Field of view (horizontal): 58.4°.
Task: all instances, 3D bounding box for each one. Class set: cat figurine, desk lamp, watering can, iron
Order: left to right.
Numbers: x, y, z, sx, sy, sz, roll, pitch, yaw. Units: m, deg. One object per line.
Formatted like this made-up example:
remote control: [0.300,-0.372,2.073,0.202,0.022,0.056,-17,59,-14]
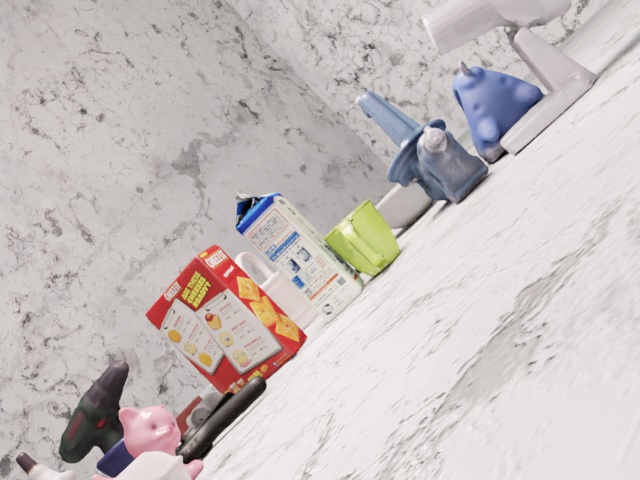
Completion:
cat figurine: [-0.205,0.252,0.670,0.128,0.117,0.067,-44,-1,-43]
watering can: [-0.101,0.107,1.132,0.173,0.194,0.101,-44,0,1]
iron: [0.256,-0.210,0.904,0.118,0.141,0.258,-44,-1,9]
desk lamp: [0.249,-0.256,0.730,0.203,0.213,0.118,-44,0,17]

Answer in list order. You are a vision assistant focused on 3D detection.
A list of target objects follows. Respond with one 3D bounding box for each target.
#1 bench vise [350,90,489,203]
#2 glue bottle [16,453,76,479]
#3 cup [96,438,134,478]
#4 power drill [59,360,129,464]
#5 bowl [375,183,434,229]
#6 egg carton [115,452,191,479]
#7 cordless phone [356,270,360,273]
bench vise: [0.143,-0.155,0.841,0.122,0.219,0.207,-44,0,-17]
glue bottle: [-0.339,0.347,0.762,0.078,0.173,0.037,-44,0,-21]
cup: [-0.303,0.370,0.944,0.092,0.095,0.117,-44,-1,-33]
power drill: [-0.380,0.368,1.088,0.229,0.208,0.076,-44,0,11]
bowl: [0.169,-0.074,1.109,0.167,0.074,0.167,-44,-1,0]
egg carton: [-0.176,0.255,0.498,0.107,0.069,0.150,-44,-1,20]
cordless phone: [0.011,0.004,1.154,0.148,0.185,0.094,-44,0,-25]
